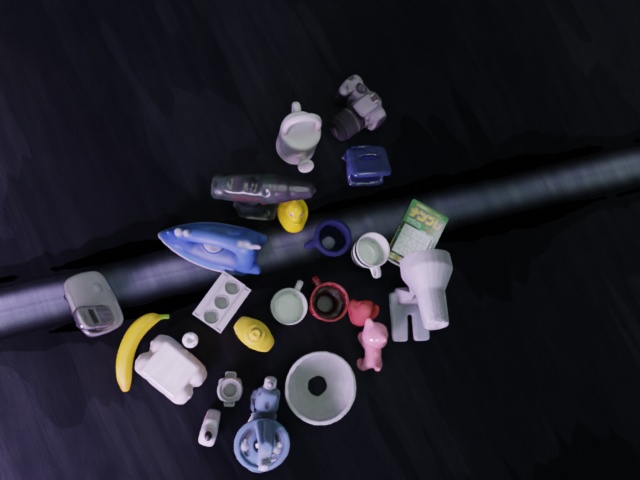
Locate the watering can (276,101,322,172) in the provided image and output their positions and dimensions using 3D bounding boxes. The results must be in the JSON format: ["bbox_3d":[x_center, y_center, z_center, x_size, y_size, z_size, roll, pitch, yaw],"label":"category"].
[{"bbox_3d":[-0.045,-0.251,1.381,0.101,0.194,0.173,-29,86,-13],"label":"watering can"}]

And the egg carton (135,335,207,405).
[{"bbox_3d":[-0.336,0.292,1.299,0.150,0.069,0.107,39,76,-1],"label":"egg carton"}]

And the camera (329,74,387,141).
[{"bbox_3d":[0.082,-0.331,1.464,0.137,0.100,0.143,-39,88,-14],"label":"camera"}]

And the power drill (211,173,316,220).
[{"bbox_3d":[-0.135,-0.105,1.332,0.230,0.208,0.076,4,79,-9],"label":"power drill"}]

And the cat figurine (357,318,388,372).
[{"bbox_3d":[0.130,0.250,1.361,0.067,0.117,0.128,0,80,-9],"label":"cat figurine"}]

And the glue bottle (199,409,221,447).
[{"bbox_3d":[-0.240,0.414,1.241,0.037,0.173,0.078,14,78,-6],"label":"glue bottle"}]

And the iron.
[{"bbox_3d":[-0.253,0.004,1.327,0.258,0.141,0.119,11,78,-7],"label":"iron"}]

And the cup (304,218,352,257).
[{"bbox_3d":[0.013,0.005,1.396,0.118,0.095,0.092,-19,84,-12],"label":"cup"}]

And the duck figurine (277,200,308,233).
[{"bbox_3d":[-0.064,-0.076,1.402,0.077,0.086,0.104,-4,81,-10],"label":"duck figurine"}]

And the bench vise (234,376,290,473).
[{"bbox_3d":[-0.130,0.408,1.236,0.121,0.219,0.207,-9,82,-11],"label":"bench vise"}]

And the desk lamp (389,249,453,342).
[{"bbox_3d":[0.242,0.136,1.351,0.118,0.213,0.203,-2,80,-9],"label":"desk lamp"}]

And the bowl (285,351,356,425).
[{"bbox_3d":[-0.003,0.345,1.344,0.167,0.074,0.167,2,80,-9],"label":"bowl"}]

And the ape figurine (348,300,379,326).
[{"bbox_3d":[0.105,0.170,1.384,0.078,0.092,0.076,34,76,-2],"label":"ape figurine"}]

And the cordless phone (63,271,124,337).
[{"bbox_3d":[-0.503,0.136,1.239,0.094,0.185,0.147,-29,86,-13],"label":"cordless phone"}]

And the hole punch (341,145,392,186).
[{"bbox_3d":[0.118,-0.195,1.451,0.109,0.091,0.101,-6,81,-10],"label":"hole punch"}]
